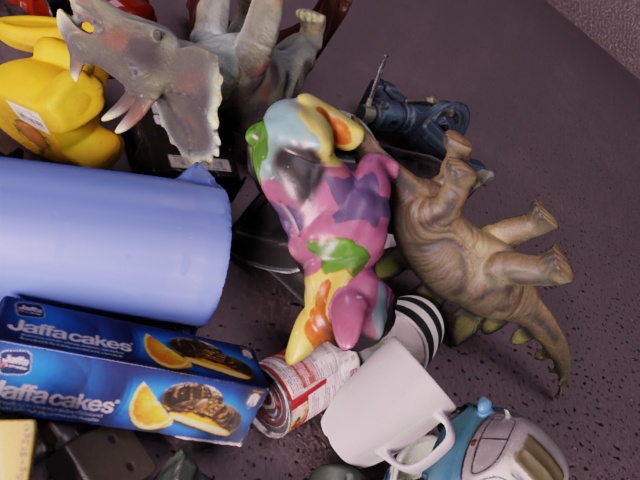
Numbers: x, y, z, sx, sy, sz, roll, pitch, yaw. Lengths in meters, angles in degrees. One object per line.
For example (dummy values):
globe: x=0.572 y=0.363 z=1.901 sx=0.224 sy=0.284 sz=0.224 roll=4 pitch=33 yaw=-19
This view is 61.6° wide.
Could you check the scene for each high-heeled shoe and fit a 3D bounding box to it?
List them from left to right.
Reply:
high-heeled shoe: x=0.039 y=-0.098 z=0.670 sx=0.248 sy=0.145 sz=0.086 roll=16 pitch=74 yaw=-32

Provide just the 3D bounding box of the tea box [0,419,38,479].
tea box: x=-0.217 y=0.188 z=0.290 sx=0.098 sy=0.068 sz=0.169 roll=9 pitch=63 yaw=-23

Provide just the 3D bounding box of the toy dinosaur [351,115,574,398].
toy dinosaur: x=0.186 y=0.034 z=0.638 sx=0.471 sy=0.198 sz=0.105 roll=42 pitch=39 yaw=-11

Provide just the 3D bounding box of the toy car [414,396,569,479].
toy car: x=0.149 y=0.198 z=0.453 sx=0.109 sy=0.103 sz=0.161 roll=49 pitch=40 yaw=11

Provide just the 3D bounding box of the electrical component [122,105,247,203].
electrical component: x=-0.157 y=-0.108 z=0.612 sx=0.115 sy=0.058 sz=0.134 roll=2 pitch=55 yaw=-37

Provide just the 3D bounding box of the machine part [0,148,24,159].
machine part: x=-0.342 y=-0.092 z=0.479 sx=0.139 sy=0.039 sz=0.084 roll=24 pitch=37 yaw=-16

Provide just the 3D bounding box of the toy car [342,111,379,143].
toy car: x=0.075 y=-0.119 z=0.792 sx=0.202 sy=0.056 sz=0.073 roll=40 pitch=42 yaw=-2

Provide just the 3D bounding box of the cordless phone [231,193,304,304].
cordless phone: x=-0.003 y=0.010 z=0.627 sx=0.184 sy=0.089 sz=0.146 roll=45 pitch=40 yaw=-13

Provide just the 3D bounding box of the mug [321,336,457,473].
mug: x=0.062 y=0.158 z=0.477 sx=0.080 sy=0.107 sz=0.110 roll=48 pitch=2 yaw=-47

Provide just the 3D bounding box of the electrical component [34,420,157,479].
electrical component: x=-0.168 y=0.168 z=0.389 sx=0.102 sy=0.045 sz=0.078 roll=49 pitch=14 yaw=4

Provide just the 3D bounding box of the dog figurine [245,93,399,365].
dog figurine: x=-0.001 y=-0.001 z=0.492 sx=0.191 sy=0.108 sz=0.219 roll=35 pitch=48 yaw=-30

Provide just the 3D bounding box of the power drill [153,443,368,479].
power drill: x=-0.043 y=0.255 z=0.380 sx=0.207 sy=0.086 sz=0.232 roll=28 pitch=42 yaw=-9

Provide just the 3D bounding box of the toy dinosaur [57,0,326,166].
toy dinosaur: x=-0.082 y=-0.180 z=0.588 sx=0.131 sy=0.192 sz=0.405 roll=27 pitch=16 yaw=13

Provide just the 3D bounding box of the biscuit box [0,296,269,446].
biscuit box: x=-0.144 y=0.102 z=0.408 sx=0.202 sy=0.059 sz=0.063 roll=18 pitch=16 yaw=-27

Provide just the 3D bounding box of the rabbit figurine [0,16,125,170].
rabbit figurine: x=-0.245 y=-0.167 z=0.547 sx=0.163 sy=0.121 sz=0.173 roll=23 pitch=66 yaw=20

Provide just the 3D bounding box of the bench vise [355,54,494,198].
bench vise: x=0.173 y=-0.167 z=0.849 sx=0.223 sy=0.128 sz=0.241 roll=5 pitch=39 yaw=-48

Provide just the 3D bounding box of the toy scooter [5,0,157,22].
toy scooter: x=-0.284 y=-0.259 z=0.632 sx=0.184 sy=0.075 sz=0.135 roll=6 pitch=52 yaw=-29

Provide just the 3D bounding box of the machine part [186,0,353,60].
machine part: x=-0.071 y=-0.340 z=0.760 sx=0.201 sy=0.201 sz=0.087 roll=11 pitch=55 yaw=-30
